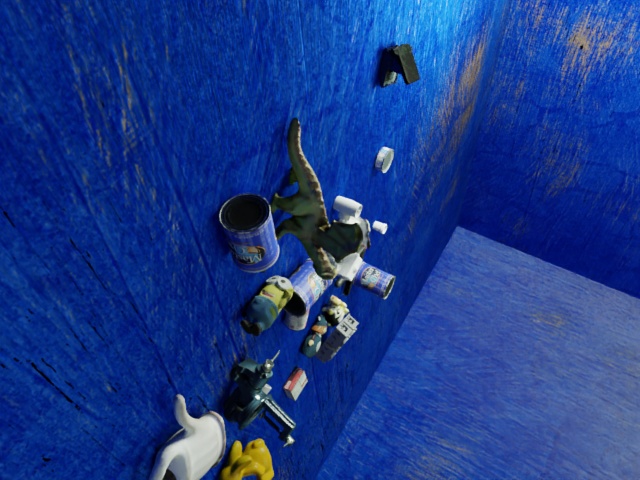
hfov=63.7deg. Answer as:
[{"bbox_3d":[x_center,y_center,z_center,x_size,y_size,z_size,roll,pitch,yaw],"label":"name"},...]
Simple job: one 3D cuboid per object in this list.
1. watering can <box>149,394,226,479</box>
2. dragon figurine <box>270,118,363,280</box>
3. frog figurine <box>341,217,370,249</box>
[{"bbox_3d":[-0.301,0.472,1.192,0.226,0.104,0.343,-18,129,-64],"label":"watering can"},{"bbox_3d":[0.004,-0.060,1.187,0.124,0.245,0.400,-40,150,-39],"label":"dragon figurine"},{"bbox_3d":[0.071,-0.013,1.629,0.160,0.125,0.134,-16,148,-16],"label":"frog figurine"}]
